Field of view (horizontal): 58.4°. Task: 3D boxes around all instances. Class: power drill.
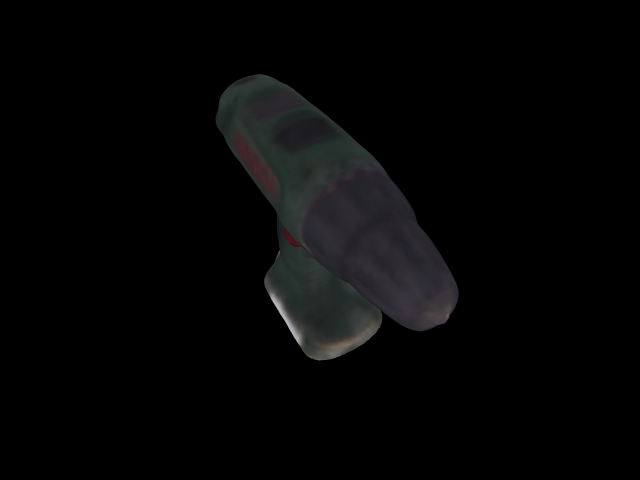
[{"bbox_3d":[0.004,0.001,0.400,0.076,0.208,0.229,-28,62,-16],"label":"power drill"}]
